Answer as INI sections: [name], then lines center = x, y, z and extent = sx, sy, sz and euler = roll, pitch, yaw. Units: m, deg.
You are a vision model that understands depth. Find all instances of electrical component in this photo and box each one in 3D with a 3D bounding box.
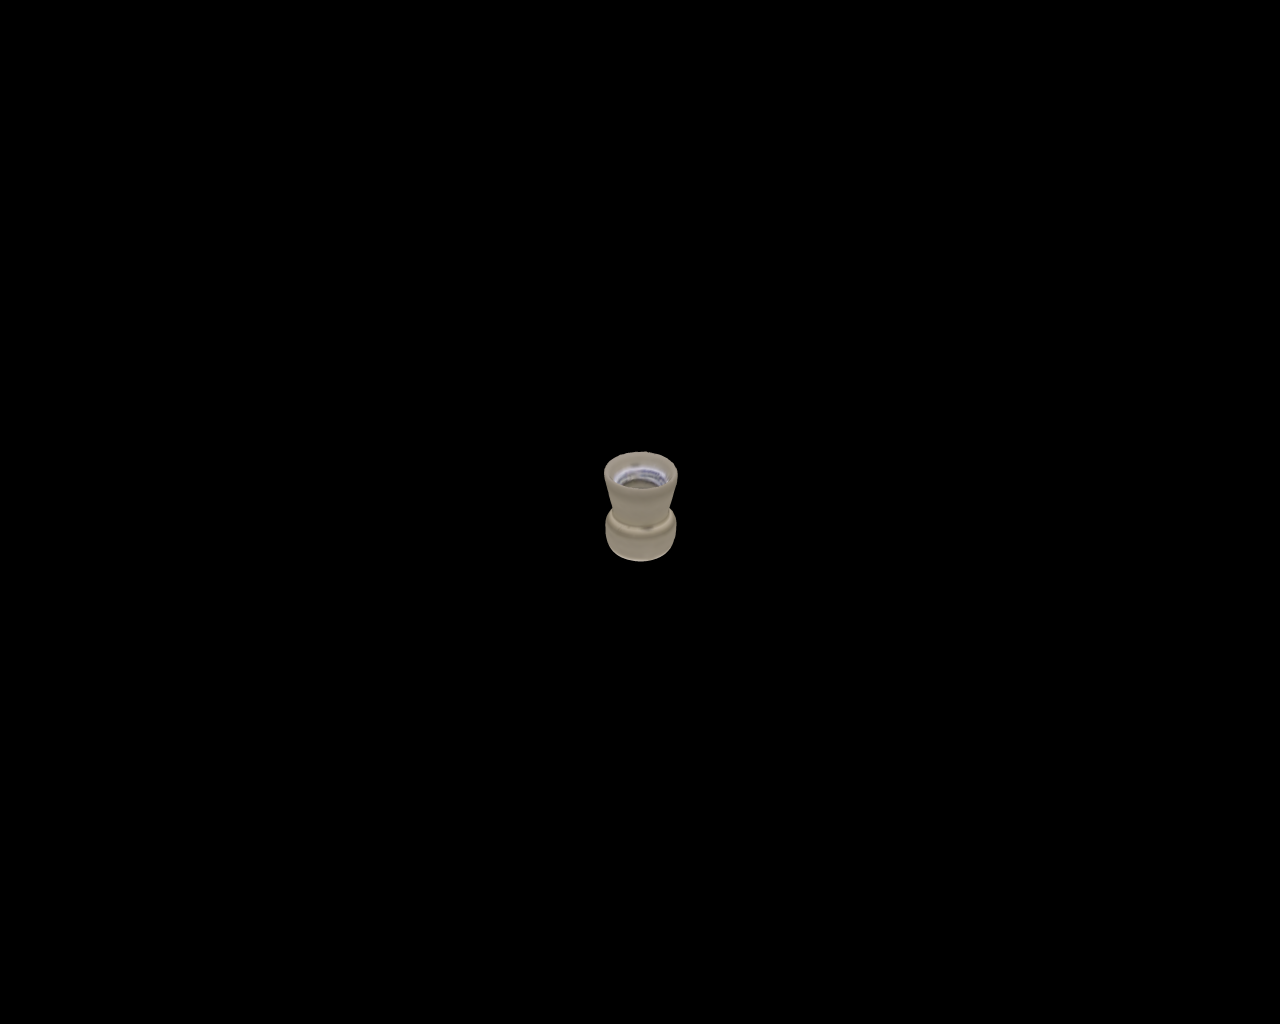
[electrical component]
center = 0.001, -0.003, 0.650
extent = 0.045, 0.055, 0.045
euler = 0, 34, 0
